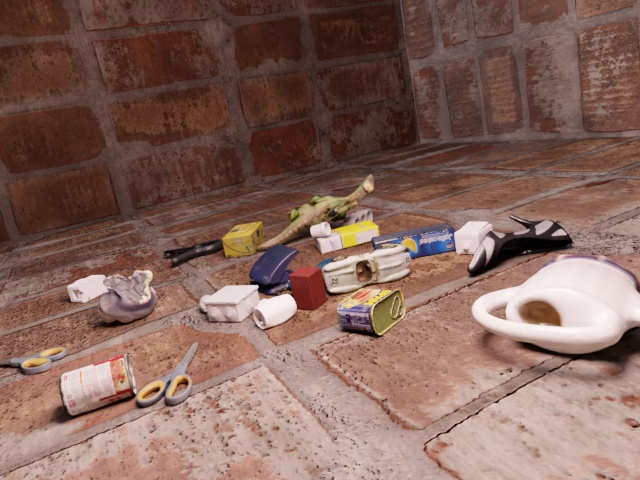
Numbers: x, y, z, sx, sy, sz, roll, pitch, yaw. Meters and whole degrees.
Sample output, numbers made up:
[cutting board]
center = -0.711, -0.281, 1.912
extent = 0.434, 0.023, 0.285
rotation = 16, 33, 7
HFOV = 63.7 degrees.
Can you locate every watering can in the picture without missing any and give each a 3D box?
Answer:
[watering can]
center = 0.395, 0.098, 0.720
extent = 0.347, 0.103, 0.227
rotation = 0, 17, 41

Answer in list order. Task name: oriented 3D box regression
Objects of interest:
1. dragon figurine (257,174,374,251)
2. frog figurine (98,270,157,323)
[dragon figurine]
center = 0.005, -0.079, 1.570
extent = 0.415, 0.122, 0.241
rotation = -35, 5, -21
[frog figurine]
center = -0.462, 0.149, 1.223
extent = 0.139, 0.123, 0.156
rotation = -37, -8, -46
